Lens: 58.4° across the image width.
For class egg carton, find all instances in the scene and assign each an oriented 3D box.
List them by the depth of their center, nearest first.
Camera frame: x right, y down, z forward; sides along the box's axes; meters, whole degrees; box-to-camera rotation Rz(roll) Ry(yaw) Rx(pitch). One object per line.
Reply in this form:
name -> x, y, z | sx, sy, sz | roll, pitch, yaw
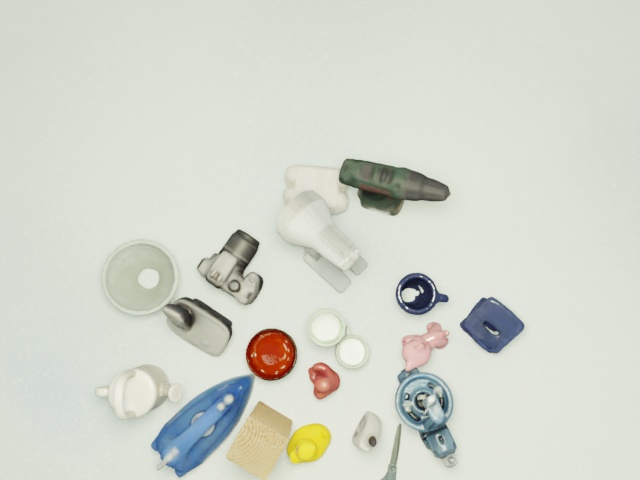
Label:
egg carton -> -0.008, -0.116, 1.312 | 0.150, 0.069, 0.107 | 4, 82, -1

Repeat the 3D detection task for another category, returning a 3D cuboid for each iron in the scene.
iron -> -0.240, 0.382, 1.204 | 0.118, 0.141, 0.258 | 45, 84, 5

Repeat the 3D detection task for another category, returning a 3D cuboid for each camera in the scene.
camera -> -0.181, 0.054, 1.270 | 0.143, 0.101, 0.137 | 33, 83, 3

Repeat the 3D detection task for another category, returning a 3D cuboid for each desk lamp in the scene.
desk lamp -> 0.011, 0.004, 1.224 | 0.203, 0.213, 0.118 | 42, 84, 4

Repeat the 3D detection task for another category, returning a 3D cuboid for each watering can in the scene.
watering can -> -0.375, 0.313, 1.183 | 0.173, 0.194, 0.101 | -22, 83, -4

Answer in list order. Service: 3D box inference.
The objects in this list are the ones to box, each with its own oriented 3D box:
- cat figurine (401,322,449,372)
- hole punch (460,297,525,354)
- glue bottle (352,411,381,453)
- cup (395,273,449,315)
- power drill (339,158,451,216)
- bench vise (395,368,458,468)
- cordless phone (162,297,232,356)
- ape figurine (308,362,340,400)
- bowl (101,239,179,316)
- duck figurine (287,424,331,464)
cat figurine -> 0.226, 0.231, 1.248 | 0.128, 0.117, 0.067 | -29, 84, -5
hole punch -> 0.381, 0.192, 1.270 | 0.108, 0.091, 0.101 | 41, 83, 4
glue bottle -> 0.102, 0.408, 1.193 | 0.037, 0.173, 0.078 | 31, 83, 3
cup -> 0.221, 0.123, 1.273 | 0.117, 0.095, 0.092 | 8, 82, 0
power drill -> 0.153, -0.113, 1.246 | 0.229, 0.208, 0.076 | 15, 82, 1
bench vise -> 0.242, 0.363, 1.179 | 0.121, 0.219, 0.207 | -41, 85, -6
cordless phone -> -0.263, 0.182, 1.208 | 0.147, 0.185, 0.094 | 29, 83, 3
ape figurine -> 0.007, 0.309, 1.244 | 0.076, 0.092, 0.078 | 17, 82, 1
bowl -> -0.389, 0.085, 1.273 | 0.167, 0.074, 0.167 | 0, 82, -1
duck figurine -> -0.024, 0.443, 1.229 | 0.104, 0.086, 0.077 | -32, 84, -5
